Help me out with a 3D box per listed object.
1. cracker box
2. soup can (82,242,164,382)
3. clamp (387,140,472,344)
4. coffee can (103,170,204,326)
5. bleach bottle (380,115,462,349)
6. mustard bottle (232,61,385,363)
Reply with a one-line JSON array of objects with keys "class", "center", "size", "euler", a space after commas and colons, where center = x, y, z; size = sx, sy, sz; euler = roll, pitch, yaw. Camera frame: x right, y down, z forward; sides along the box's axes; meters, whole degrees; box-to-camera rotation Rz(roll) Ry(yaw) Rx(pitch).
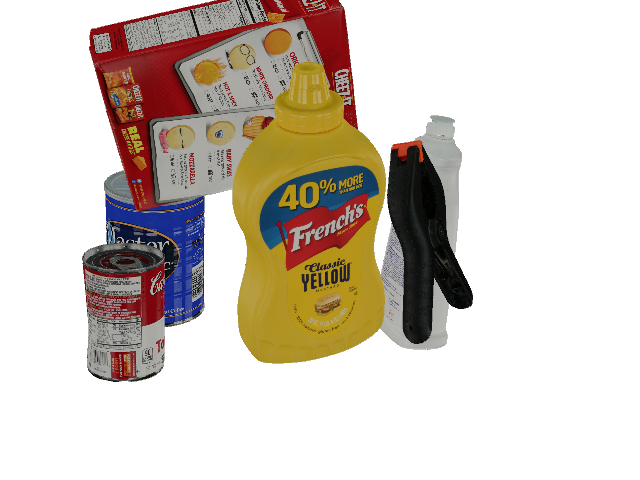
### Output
[{"class": "cracker box", "center": [-0.081, -0.128, 0.947], "size": [0.213, 0.164, 0.072], "euler": [-14, 43, -6]}, {"class": "soup can", "center": [-0.166, 0.061, 0.904], "size": [0.068, 0.102, 0.068], "euler": [2, 19, -1]}, {"class": "clamp", "center": [0.087, 0.003, 0.924], "size": [0.039, 0.171, 0.120], "euler": [-12, 16, 25]}, {"class": "coffee can", "center": [-0.171, 0.005, 1.108], "size": [0.103, 0.140, 0.103], "euler": [2, 22, -1]}, {"class": "bleach bottle", "center": [0.117, -0.012, 1.190], "size": [0.068, 0.251, 0.103], "euler": [0, 21, -23]}, {"class": "mustard bottle", "center": [-0.006, -0.018, 0.662], "size": [0.096, 0.192, 0.058], "euler": [-12, 33, -19]}]
